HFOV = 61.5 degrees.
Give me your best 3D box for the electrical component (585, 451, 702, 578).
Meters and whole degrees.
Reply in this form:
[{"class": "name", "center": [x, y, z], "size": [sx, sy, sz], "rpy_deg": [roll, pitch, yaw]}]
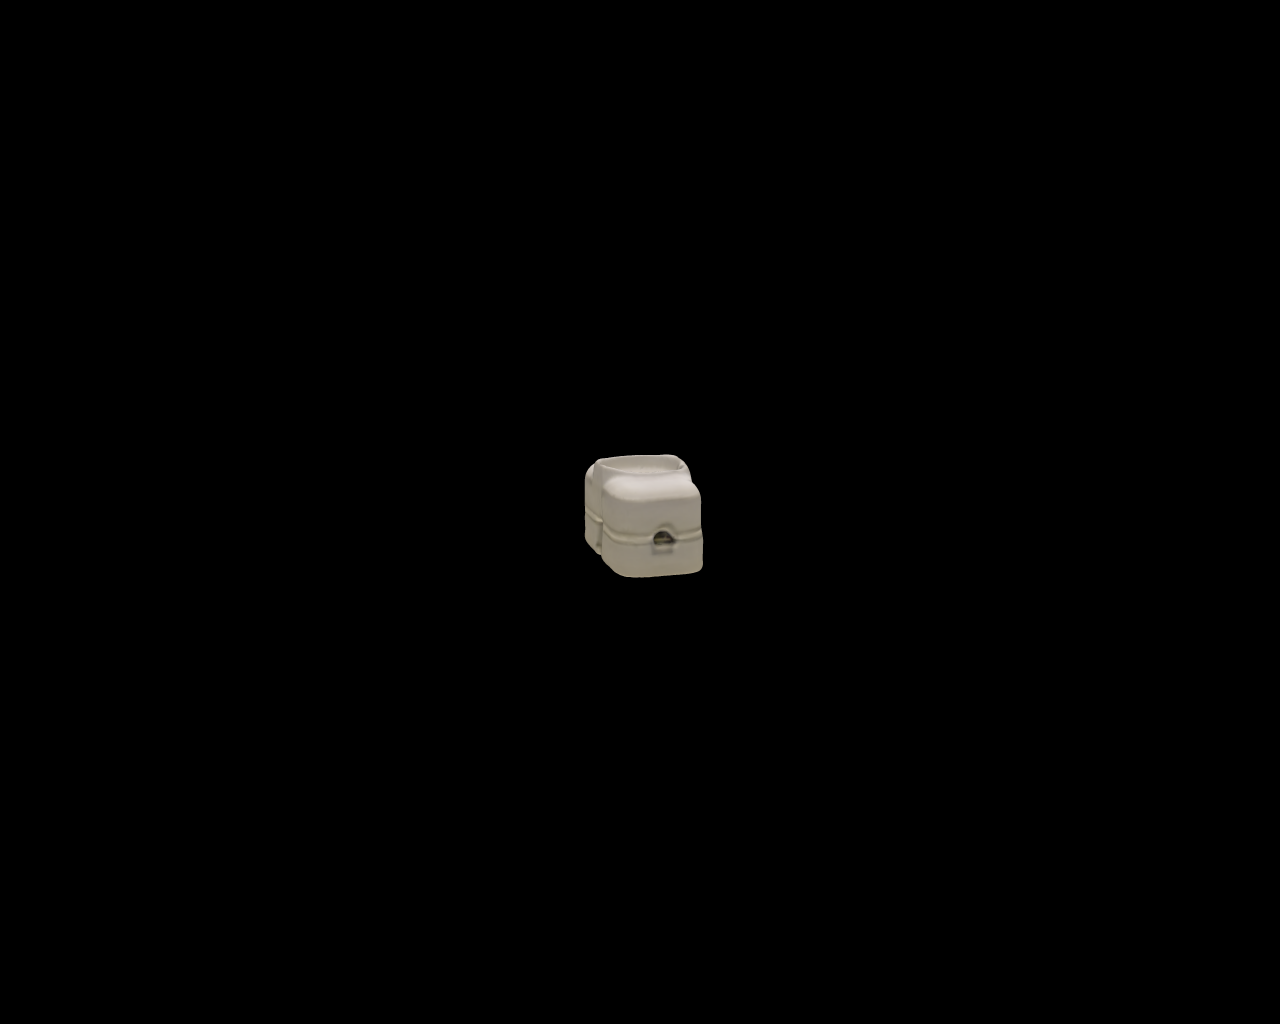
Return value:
[{"class": "electrical component", "center": [0.001, -0.003, 0.650], "size": [0.054, 0.059, 0.095], "rpy_deg": [-4, 15, -15]}]
